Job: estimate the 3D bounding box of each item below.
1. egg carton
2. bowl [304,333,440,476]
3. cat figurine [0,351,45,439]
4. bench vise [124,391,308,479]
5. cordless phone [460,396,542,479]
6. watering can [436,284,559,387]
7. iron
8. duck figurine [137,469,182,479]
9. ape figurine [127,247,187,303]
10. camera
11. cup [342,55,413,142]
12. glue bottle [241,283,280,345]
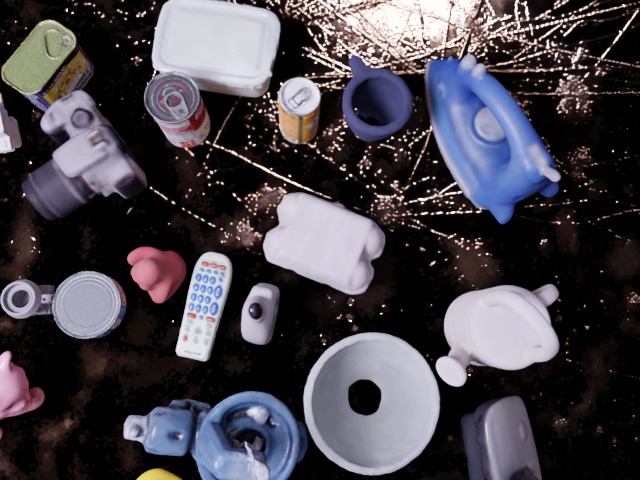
[{"bbox_3d":[0.007,0.003,0.754,0.150,0.069,0.107,21,80,1],"label":"egg carton"},{"bbox_3d":[0.062,0.201,0.722,0.167,0.074,0.167,0,81,-3],"label":"bowl"},{"bbox_3d":[-0.392,0.192,0.678,0.128,0.117,0.067,-43,85,-8],"label":"cat figurine"},{"bbox_3d":[-0.116,0.238,0.633,0.207,0.219,0.121,-9,81,-4],"label":"bench vise"},{"bbox_3d":[0.237,0.264,0.665,0.094,0.185,0.147,-12,81,-4],"label":"cordless phone"},{"bbox_3d":[0.217,0.110,0.684,0.101,0.194,0.173,33,81,3],"label":"watering can"},{"bbox_3d":[0.223,-0.158,0.755,0.119,0.141,0.258,-30,83,-7],"label":"iron"},{"bbox_3d":[-0.191,0.331,0.682,0.077,0.086,0.104,-34,84,-7],"label":"duck figurine"},{"bbox_3d":[-0.211,0.041,0.725,0.076,0.092,0.078,-13,81,-5],"label":"ape figurine"},{"bbox_3d":[-0.320,-0.102,0.739,0.137,0.101,0.143,-36,84,-8],"label":"camera"},{"bbox_3d":[0.066,-0.182,0.774,0.092,0.095,0.118,-27,83,-7],"label":"cup"},{"bbox_3d":[-0.072,0.086,0.684,0.037,0.173,0.078,12,80,0],"label":"glue bottle"}]
